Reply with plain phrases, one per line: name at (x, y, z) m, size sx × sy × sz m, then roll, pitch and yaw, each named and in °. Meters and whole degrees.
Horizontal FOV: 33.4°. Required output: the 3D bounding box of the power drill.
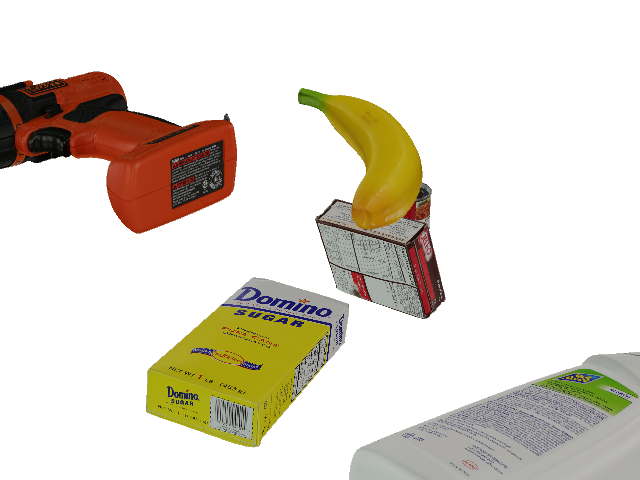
power drill at (-0.165, -0.063, 0.724) m, size 0.188 × 0.057 × 0.184 m, roll 22°, pitch 34°, yaw 33°

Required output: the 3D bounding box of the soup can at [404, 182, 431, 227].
soup can at (0.087, -0.011, 1.193) m, size 0.068 × 0.102 × 0.068 m, roll 1°, pitch 24°, yaw -1°

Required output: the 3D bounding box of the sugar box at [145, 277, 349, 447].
sugar box at (-0.052, 0.089, 0.836) m, size 0.093 × 0.048 × 0.176 m, roll 15°, pitch 29°, yaw 17°

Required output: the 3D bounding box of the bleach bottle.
bleach bottle at (0.140, 0.114, 0.590) m, size 0.250 × 0.068 × 0.103 m, roll -15°, pitch 24°, yaw -35°

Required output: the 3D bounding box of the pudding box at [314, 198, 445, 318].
pudding box at (0.055, 0.016, 0.990) m, size 0.114 × 0.090 × 0.039 m, roll 15°, pitch 45°, yaw 38°

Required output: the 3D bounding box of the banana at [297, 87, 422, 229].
banana at (0.035, -0.056, 0.729) m, size 0.069 × 0.037 × 0.198 m, roll -5°, pitch 29°, yaw -11°
